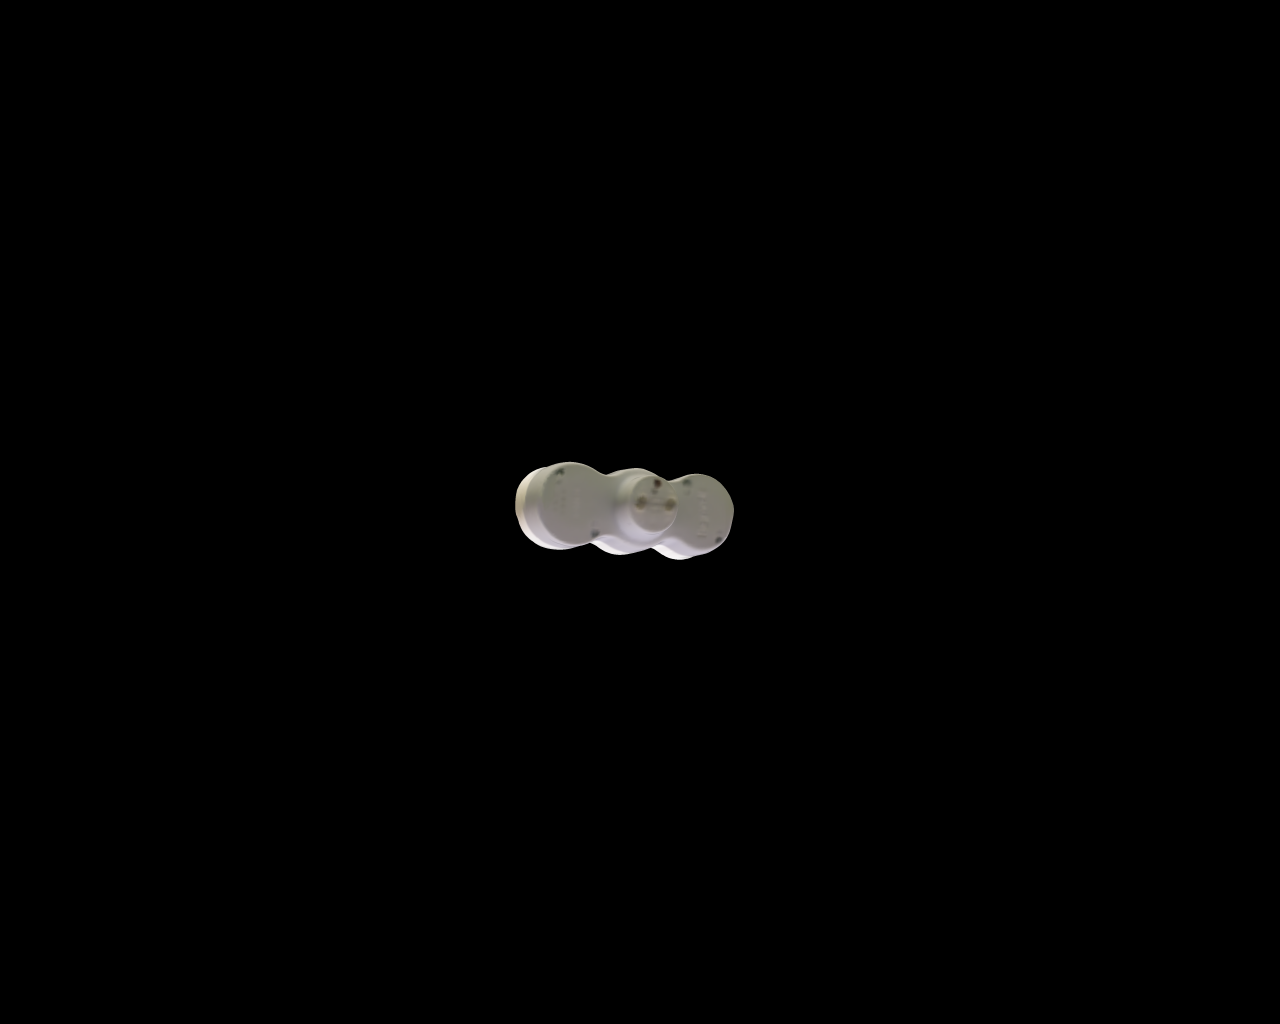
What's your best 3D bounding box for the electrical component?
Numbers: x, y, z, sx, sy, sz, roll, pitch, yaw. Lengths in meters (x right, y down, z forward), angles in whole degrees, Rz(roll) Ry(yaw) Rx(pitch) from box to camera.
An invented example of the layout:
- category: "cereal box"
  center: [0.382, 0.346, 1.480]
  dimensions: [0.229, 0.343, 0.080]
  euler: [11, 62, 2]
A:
- category: "electrical component"
  center: [0.001, -0.003, 0.650]
  dimensions: [0.138, 0.052, 0.073]
  euler: [5, -11, -28]
